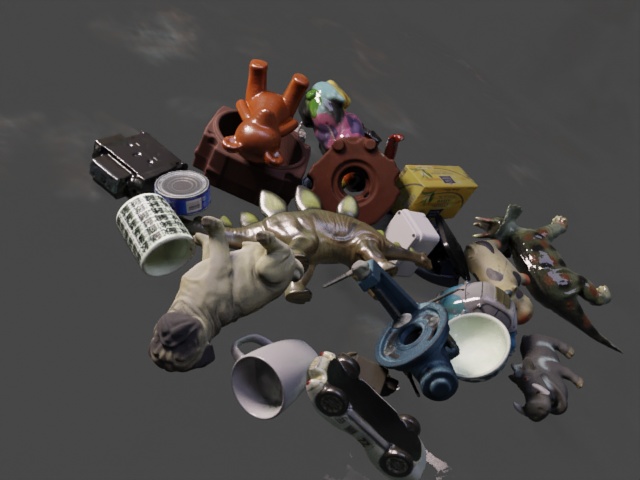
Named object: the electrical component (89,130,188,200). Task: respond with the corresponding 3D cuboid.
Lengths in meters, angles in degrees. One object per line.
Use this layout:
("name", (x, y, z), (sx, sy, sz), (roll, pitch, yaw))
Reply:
("electrical component", (-0.302, -0.118, 0.875), (0.115, 0.058, 0.134), (35, 35, 11))

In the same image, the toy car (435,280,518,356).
("toy car", (0.289, 0.130, 0.950), (0.162, 0.102, 0.109), (29, 36, 2))

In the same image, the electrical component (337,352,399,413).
("electrical component", (0.063, 0.199, 0.760), (0.102, 0.045, 0.078), (22, 64, -7))

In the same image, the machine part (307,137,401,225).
("machine part", (0.063, -0.104, 1.001), (0.179, 0.179, 0.056), (28, 1, -3))

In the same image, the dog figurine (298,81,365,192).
("dog figurine", (0.040, -0.198, 1.099), (0.191, 0.108, 0.219), (51, 19, -44))

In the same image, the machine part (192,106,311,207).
("machine part", (-0.125, -0.164, 1.032), (0.201, 0.087, 0.201), (24, 37, -8))

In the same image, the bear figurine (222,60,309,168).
("bear figurine", (-0.096, -0.219, 0.941), (0.120, 0.131, 0.196), (19, 30, -5))

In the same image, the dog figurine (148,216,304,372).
("dog figurine", (-0.115, 0.087, 0.695), (0.172, 0.121, 0.190), (13, 69, -6))

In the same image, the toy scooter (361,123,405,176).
("toy scooter", (0.119, -0.202, 1.207), (0.184, 0.135, 0.075), (39, 36, 15))

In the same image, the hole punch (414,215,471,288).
("hole punch", (0.232, 0.032, 1.059), (0.115, 0.092, 0.142), (46, 23, -30))

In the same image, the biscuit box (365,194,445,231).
("biscuit box", (0.165, -0.052, 1.119), (0.202, 0.059, 0.063), (2, 44, -34))

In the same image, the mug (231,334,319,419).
("mug", (-0.058, 0.164, 0.693), (0.110, 0.080, 0.107), (36, 24, 24))

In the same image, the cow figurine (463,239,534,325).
("cow figurine", (0.354, 0.082, 1.070), (0.127, 0.085, 0.195), (5, 44, -40))

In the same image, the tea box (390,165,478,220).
("tea box", (0.222, -0.093, 1.074), (0.169, 0.098, 0.068), (-8, 51, -38))

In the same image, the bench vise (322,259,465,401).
("bench vise", (0.124, 0.110, 0.780), (0.240, 0.129, 0.224), (49, 25, -17))

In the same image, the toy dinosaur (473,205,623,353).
("toy dinosaur", (0.485, 0.069, 1.159), (0.192, 0.131, 0.405), (-6, 52, -24))

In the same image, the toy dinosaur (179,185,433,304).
("toy dinosaur", (-0.032, 0.002, 0.876), (0.471, 0.105, 0.199), (7, 39, -16))

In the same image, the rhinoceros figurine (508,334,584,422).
("rhinoceros figurine", (0.379, 0.230, 0.915), (0.112, 0.073, 0.190), (32, 35, 1))

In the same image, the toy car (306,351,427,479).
("toy car", (0.059, 0.224, 0.681), (0.201, 0.056, 0.073), (45, 32, -7))
